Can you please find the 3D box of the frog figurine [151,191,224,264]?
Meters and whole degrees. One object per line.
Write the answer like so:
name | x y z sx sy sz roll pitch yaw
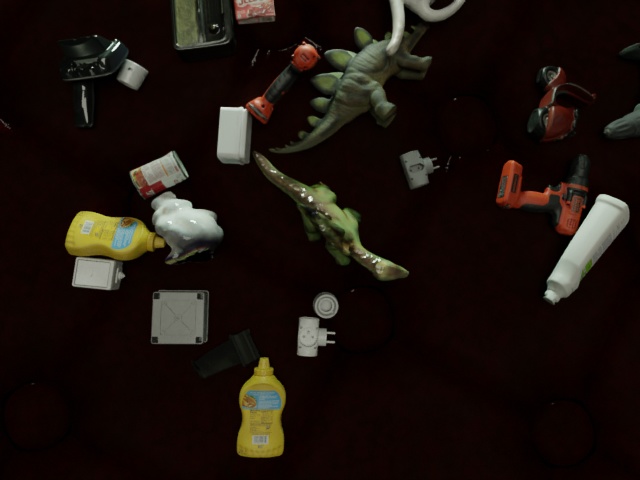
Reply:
frog figurine | -0.278 -0.037 1.074 0.138 0.121 0.161 -12 75 -36

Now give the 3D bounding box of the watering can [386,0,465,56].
watering can | 0.195 -0.559 1.131 0.224 0.102 0.353 44 65 1

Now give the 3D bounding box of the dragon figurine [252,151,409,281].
dragon figurine | 0.003 -0.052 1.026 0.410 0.243 0.122 39 91 -1
